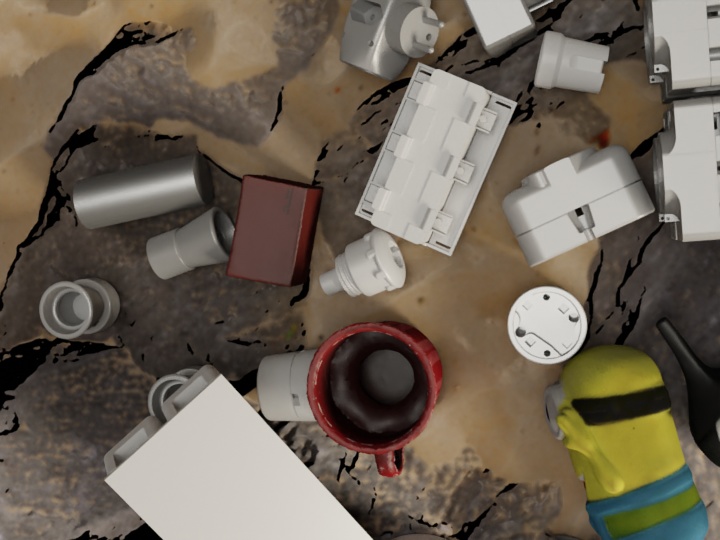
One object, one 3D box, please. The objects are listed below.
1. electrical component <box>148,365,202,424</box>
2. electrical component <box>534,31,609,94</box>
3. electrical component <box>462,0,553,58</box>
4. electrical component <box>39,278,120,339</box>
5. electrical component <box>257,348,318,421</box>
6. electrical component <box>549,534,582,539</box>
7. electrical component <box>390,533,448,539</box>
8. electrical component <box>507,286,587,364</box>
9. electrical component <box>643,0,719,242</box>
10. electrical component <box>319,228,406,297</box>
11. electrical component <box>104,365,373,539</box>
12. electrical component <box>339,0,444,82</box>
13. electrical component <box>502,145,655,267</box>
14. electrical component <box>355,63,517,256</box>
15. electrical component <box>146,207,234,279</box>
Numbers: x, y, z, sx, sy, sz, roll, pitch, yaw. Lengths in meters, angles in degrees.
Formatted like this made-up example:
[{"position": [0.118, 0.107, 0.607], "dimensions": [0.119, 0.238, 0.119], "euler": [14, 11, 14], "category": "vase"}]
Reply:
[{"position": [-0.133, 0.099, 0.834], "dimensions": [0.045, 0.055, 0.045], "euler": [1, 93, 12], "category": "electrical component"}, {"position": [0.151, -0.147, 0.769], "dimensions": [0.046, 0.040, 0.040], "euler": [12, 95, 5], "category": "electrical component"}, {"position": [0.113, -0.200, 0.770], "dimensions": [0.077, 0.047, 0.065], "euler": [-24, 88, 12], "category": "electrical component"}, {"position": [-0.220, 0.029, 0.848], "dimensions": [0.045, 0.055, 0.045], "euler": [1, 93, 12], "category": "electrical component"}, {"position": [-0.048, 0.088, 0.817], "dimensions": [0.047, 0.055, 0.055], "euler": [-5, 92, 16], "category": "electrical component"}, {"position": [0.155, 0.224, 0.781], "dimensions": [0.055, 0.055, 0.047], "euler": [19, 93, 10], "category": "electrical component"}, {"position": [0.043, 0.258, 0.802], "dimensions": [0.108, 0.060, 0.108], "euler": [1, 93, 12], "category": "electrical component"}, {"position": [0.136, 0.038, 0.778], "dimensions": [0.055, 0.047, 0.055], "euler": [1, 93, 12], "category": "electrical component"}, {"position": [0.228, -0.114, 0.720], "dimensions": [0.060, 0.105, 0.186], "euler": [-4, 92, 12], "category": "electrical component"}, {"position": [0.000, 0.000, 0.807], "dimensions": [0.062, 0.048, 0.048], "euler": [-23, 88, 19], "category": "electrical component"}, {"position": [-0.085, 0.172, 0.787], "dimensions": [0.105, 0.060, 0.186], "euler": [-42, 106, -9], "category": "electrical component"}, {"position": [0.030, -0.176, 0.780], "dimensions": [0.079, 0.043, 0.077], "euler": [30, 101, 45], "category": "electrical component"}, {"position": [0.153, -0.049, 0.766], "dimensions": [0.095, 0.054, 0.059], "euler": [-25, 88, 12], "category": "electrical component"}, {"position": [0.053, -0.081, 0.781], "dimensions": [0.079, 0.063, 0.121], "euler": [24, 98, 9], "category": "electrical component"}, {"position": [-0.132, -0.018, 0.835], "dimensions": [0.065, 0.044, 0.044], "euler": [-19, 89, 17], "category": "electrical component"}]
